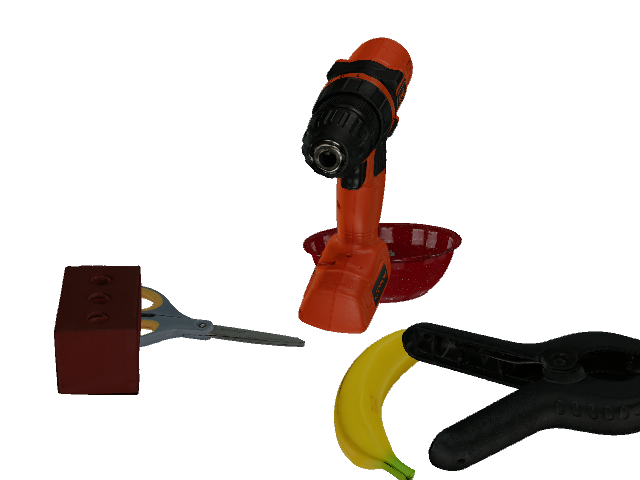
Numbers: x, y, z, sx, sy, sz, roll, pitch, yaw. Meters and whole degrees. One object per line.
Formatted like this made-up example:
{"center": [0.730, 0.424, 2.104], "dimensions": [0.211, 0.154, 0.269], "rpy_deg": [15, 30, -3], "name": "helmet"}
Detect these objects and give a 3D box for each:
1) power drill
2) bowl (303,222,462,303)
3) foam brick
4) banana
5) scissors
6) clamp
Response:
{"center": [0.022, -0.032, 0.744], "dimensions": [0.057, 0.188, 0.184], "rpy_deg": [13, 30, 11], "name": "power drill"}
{"center": [0.064, 0.025, 1.087], "dimensions": [0.162, 0.055, 0.162], "rpy_deg": [-3, 13, 1], "name": "bowl"}
{"center": [-0.145, 0.058, 0.703], "dimensions": [0.053, 0.051, 0.078], "rpy_deg": [0, 30, -9], "name": "foam brick"}
{"center": [0.049, 0.124, 0.861], "dimensions": [0.069, 0.037, 0.197], "rpy_deg": [21, 32, 0], "name": "banana"}
{"center": [-0.120, 0.073, 1.009], "dimensions": [0.201, 0.016, 0.096], "rpy_deg": [-1, 33, -8], "name": "scissors"}
{"center": [0.131, 0.089, 0.611], "dimensions": [0.171, 0.039, 0.120], "rpy_deg": [-1, 36, 6], "name": "clamp"}
